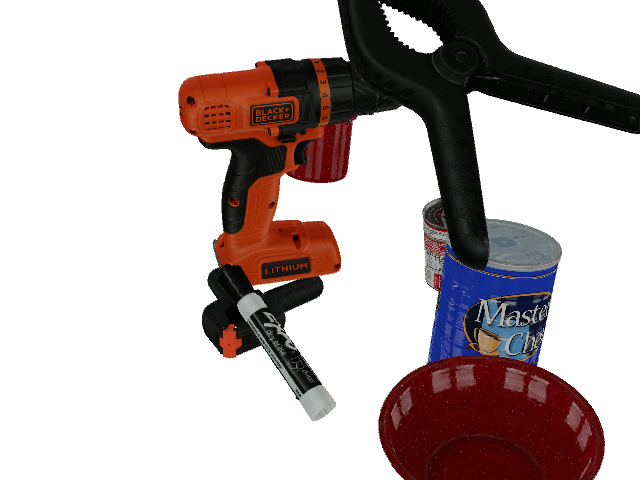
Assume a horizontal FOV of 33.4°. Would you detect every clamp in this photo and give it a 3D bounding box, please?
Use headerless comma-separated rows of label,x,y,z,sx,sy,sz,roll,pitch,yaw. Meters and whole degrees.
clamp,-0.078,0.065,1.045,0.120,0.039,0.171,1,16,19
clamp,0.076,-0.090,0.630,0.164,0.210,0.036,-44,-11,-26

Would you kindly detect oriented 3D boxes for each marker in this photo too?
marker,-0.031,0.063,0.693,0.020,0.121,0.020,-31,-23,-15

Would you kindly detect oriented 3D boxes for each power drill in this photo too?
power drill,-0.018,-0.058,0.855,0.184,0.188,0.057,-7,35,-11

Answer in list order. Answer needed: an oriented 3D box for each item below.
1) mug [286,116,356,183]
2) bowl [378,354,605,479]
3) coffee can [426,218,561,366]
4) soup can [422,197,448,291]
mug,0.002,-0.125,1.329,0.093,0.081,0.117,15,24,24
bowl,0.123,0.156,0.784,0.162,0.055,0.162,-1,35,0
coffee can,0.157,0.063,0.977,0.103,0.140,0.103,5,23,-2
soup can,0.161,0.007,1.325,0.068,0.102,0.068,-4,35,2
